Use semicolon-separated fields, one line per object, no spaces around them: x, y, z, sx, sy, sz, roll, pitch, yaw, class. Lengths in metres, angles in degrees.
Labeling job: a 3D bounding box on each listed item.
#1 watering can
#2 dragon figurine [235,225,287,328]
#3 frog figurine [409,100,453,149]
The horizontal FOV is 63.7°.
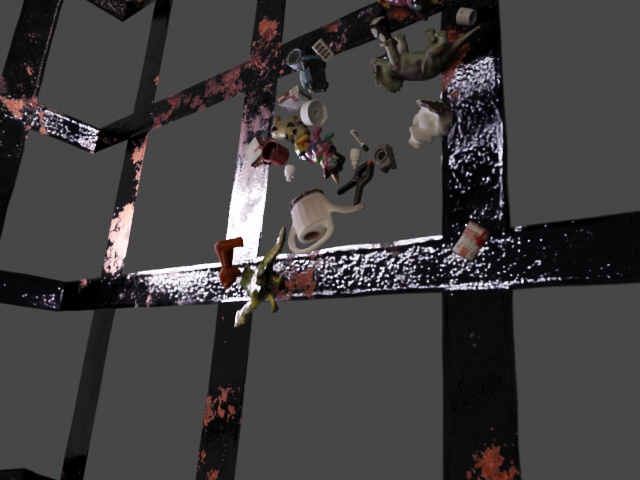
0.006;-0.093;1.842;0.343;0.103;0.229;-37;54;25;watering can
-0.240;0.139;1.970;0.243;0.121;0.414;4;75;49;dragon figurine
0.359;-0.368;1.677;0.139;0.124;0.156;33;133;34;frog figurine
